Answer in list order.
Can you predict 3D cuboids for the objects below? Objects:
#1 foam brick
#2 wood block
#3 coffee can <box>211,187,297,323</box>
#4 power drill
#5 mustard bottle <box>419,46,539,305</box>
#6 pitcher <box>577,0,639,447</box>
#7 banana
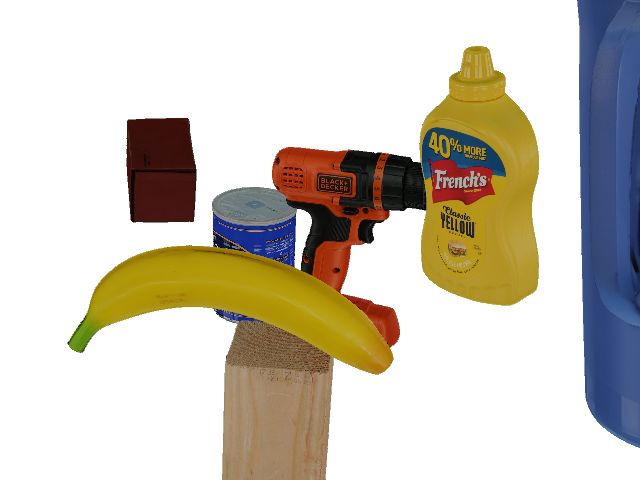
[{"bbox_3d":[-0.130,-0.058,0.866,0.053,0.051,0.078,-1,38,-11],"label":"foam brick"},{"bbox_3d":[-0.039,0.186,0.960,0.090,0.206,0.090,5,21,3],"label":"wood block"},{"bbox_3d":[-0.081,0.018,1.306,0.103,0.140,0.103,2,25,-1],"label":"coffee can"},{"bbox_3d":[0.043,0.006,1.009,0.185,0.188,0.057,9,21,17],"label":"power drill"},{"bbox_3d":[0.119,-0.051,0.804,0.058,0.192,0.096,-24,32,-36],"label":"mustard bottle"},{"bbox_3d":[0.185,-0.015,0.528,0.149,0.243,0.145,-4,20,-4],"label":"pitcher"},{"bbox_3d":[-0.053,0.039,0.645,0.198,0.070,0.037,4,18,4],"label":"banana"}]
